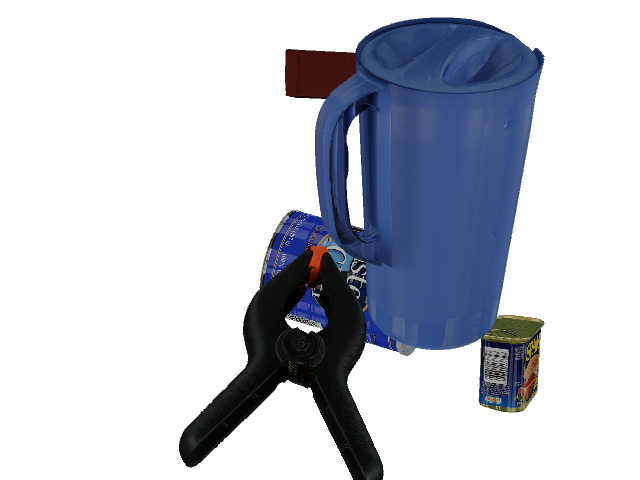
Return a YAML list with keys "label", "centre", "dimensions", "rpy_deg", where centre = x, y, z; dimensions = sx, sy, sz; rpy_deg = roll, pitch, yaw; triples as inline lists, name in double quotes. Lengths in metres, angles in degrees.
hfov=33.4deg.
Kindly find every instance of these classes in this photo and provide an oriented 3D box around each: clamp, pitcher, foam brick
- label: "clamp"
  centre: [-0.024, 0.078, 0.667]
  dimensions: [0.120, 0.171, 0.039]
  rpy_deg: [6, -40, -8]
- label: "pitcher"
  centre: [0.082, -0.036, 0.816]
  dimensions: [0.149, 0.243, 0.145]
  rpy_deg: [7, 34, 11]
- label: "foam brick"
  centre: [0.004, -0.180, 1.161]
  dimensions: [0.078, 0.051, 0.053]
  rpy_deg: [0, 11, -16]

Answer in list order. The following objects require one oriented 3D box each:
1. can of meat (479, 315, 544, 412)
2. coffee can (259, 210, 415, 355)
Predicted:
- label: "can of meat"
  centre: [0.210, 0.135, 1.179]
  dimensions: [0.058, 0.084, 0.102]
  rpy_deg: [5, 11, 23]
- label: "coffee can"
  centre: [0.029, 0.038, 0.985]
  dimensions: [0.140, 0.103, 0.102]
  rpy_deg: [15, 5, 19]
